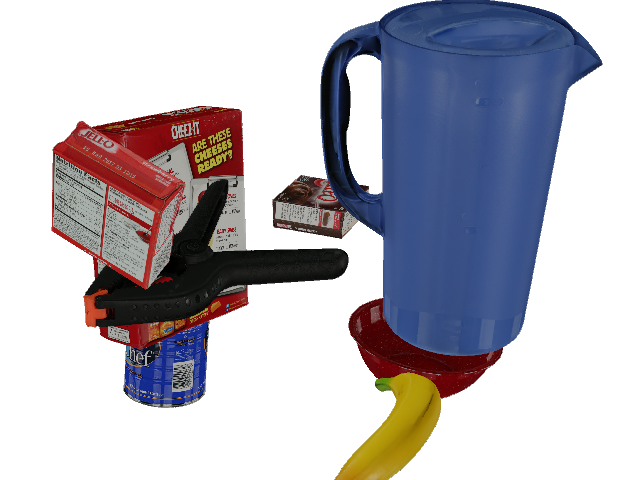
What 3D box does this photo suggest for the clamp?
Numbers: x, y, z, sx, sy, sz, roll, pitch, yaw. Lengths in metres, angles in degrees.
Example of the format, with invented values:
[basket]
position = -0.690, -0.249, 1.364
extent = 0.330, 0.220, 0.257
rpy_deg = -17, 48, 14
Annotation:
[clamp]
position = -0.105, 0.013, 0.868
extent = 0.209, 0.036, 0.165
rpy_deg = -21, 39, -32

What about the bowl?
[bowl]
position = 0.106, 0.119, 1.119
extent = 0.162, 0.055, 0.162
rpy_deg = 6, 25, -3

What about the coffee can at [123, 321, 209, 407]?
[coffee can]
position = -0.187, 0.119, 1.307
extent = 0.103, 0.140, 0.103
rpy_deg = 5, 18, -2

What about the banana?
[banana]
position = 0.062, 0.152, 0.867
extent = 0.070, 0.037, 0.197
rpy_deg = -31, 6, 21

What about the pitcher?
[pitcher]
position = 0.093, -0.044, 0.768
extent = 0.144, 0.243, 0.149
rpy_deg = -18, 33, -33

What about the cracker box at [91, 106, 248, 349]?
[cracker box]
position = -0.152, -0.018, 1.076
extent = 0.072, 0.214, 0.163
rpy_deg = 10, 19, 36

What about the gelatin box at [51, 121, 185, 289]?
[gelatin box]
position = -0.123, -0.020, 0.639
extent = 0.073, 0.030, 0.089
rpy_deg = 31, -36, 7

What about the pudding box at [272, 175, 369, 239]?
[pudding box]
position = 0.001, -0.042, 1.281
extent = 0.090, 0.039, 0.113
rpy_deg = 9, 23, 15
